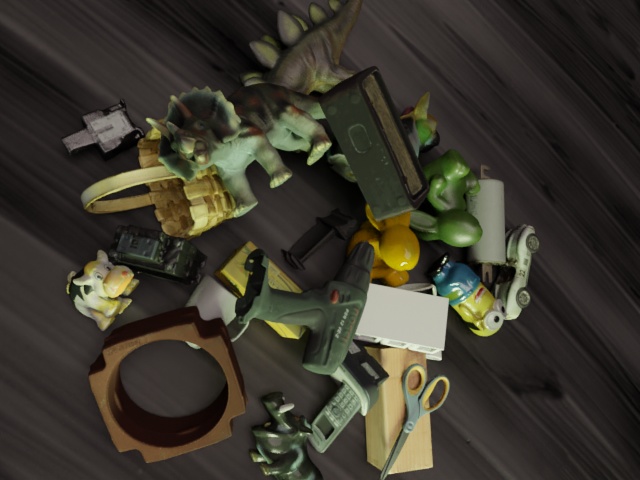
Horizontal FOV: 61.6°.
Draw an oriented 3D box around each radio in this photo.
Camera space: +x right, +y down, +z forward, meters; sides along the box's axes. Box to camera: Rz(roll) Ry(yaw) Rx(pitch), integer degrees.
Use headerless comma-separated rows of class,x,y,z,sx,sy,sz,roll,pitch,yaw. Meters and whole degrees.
radio,0.091,-0.152,0.859,0.229,0.073,0.131,62,29,-12

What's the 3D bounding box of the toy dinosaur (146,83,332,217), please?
toy dinosaur,-0.092,-0.175,0.819,0.192,0.131,0.405,53,43,-7

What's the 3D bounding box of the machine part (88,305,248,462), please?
machine part,-0.223,0.213,0.809,0.201,0.087,0.200,-16,104,-4

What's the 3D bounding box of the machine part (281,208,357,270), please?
machine part,-0.002,-0.003,0.968,0.139,0.084,0.039,-39,128,-9

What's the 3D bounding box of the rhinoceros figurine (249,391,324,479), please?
rhinoceros figurine,-0.054,0.348,0.893,0.112,0.073,0.190,-24,92,-20

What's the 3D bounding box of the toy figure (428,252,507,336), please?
toy figure,0.288,0.108,1.051,0.180,0.089,0.082,44,84,0

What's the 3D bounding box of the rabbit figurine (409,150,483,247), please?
rabbit figurine,0.234,-0.060,1.010,0.159,0.121,0.170,-23,59,12

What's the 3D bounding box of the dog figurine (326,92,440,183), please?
dog figurine,0.132,-0.199,1.025,0.191,0.108,0.219,31,69,-11

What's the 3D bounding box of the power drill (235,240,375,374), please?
power drill,-0.020,0.081,0.842,0.207,0.086,0.232,23,72,-30

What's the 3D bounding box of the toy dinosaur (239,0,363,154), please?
toy dinosaur,-0.020,-0.324,0.983,0.198,0.105,0.471,40,72,-11

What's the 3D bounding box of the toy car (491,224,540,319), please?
toy car,0.395,0.062,1.097,0.056,0.073,0.201,19,77,-17

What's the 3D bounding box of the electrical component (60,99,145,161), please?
electrical component,-0.353,-0.168,0.870,0.119,0.048,0.074,-36,95,-20

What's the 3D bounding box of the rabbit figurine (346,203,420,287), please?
rabbit figurine,0.126,0.012,0.955,0.122,0.173,0.162,8,84,-15

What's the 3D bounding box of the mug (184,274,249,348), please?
mug,-0.179,0.128,0.882,0.109,0.081,0.107,43,81,-20

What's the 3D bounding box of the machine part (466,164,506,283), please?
machine part,0.334,-0.035,1.088,0.079,0.079,0.243,5,82,-20

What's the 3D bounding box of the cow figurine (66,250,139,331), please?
cow figurine,-0.323,0.064,0.785,0.098,0.167,0.068,37,53,-5

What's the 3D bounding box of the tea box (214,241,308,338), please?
tea box,-0.090,0.086,0.904,0.169,0.098,0.068,43,70,-8

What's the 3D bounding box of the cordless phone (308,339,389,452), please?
cordless phone,0.016,0.260,0.926,0.147,0.184,0.088,46,23,28

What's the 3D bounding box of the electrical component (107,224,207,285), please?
electrical component,-0.250,0.023,0.818,0.115,0.134,0.058,9,75,12
